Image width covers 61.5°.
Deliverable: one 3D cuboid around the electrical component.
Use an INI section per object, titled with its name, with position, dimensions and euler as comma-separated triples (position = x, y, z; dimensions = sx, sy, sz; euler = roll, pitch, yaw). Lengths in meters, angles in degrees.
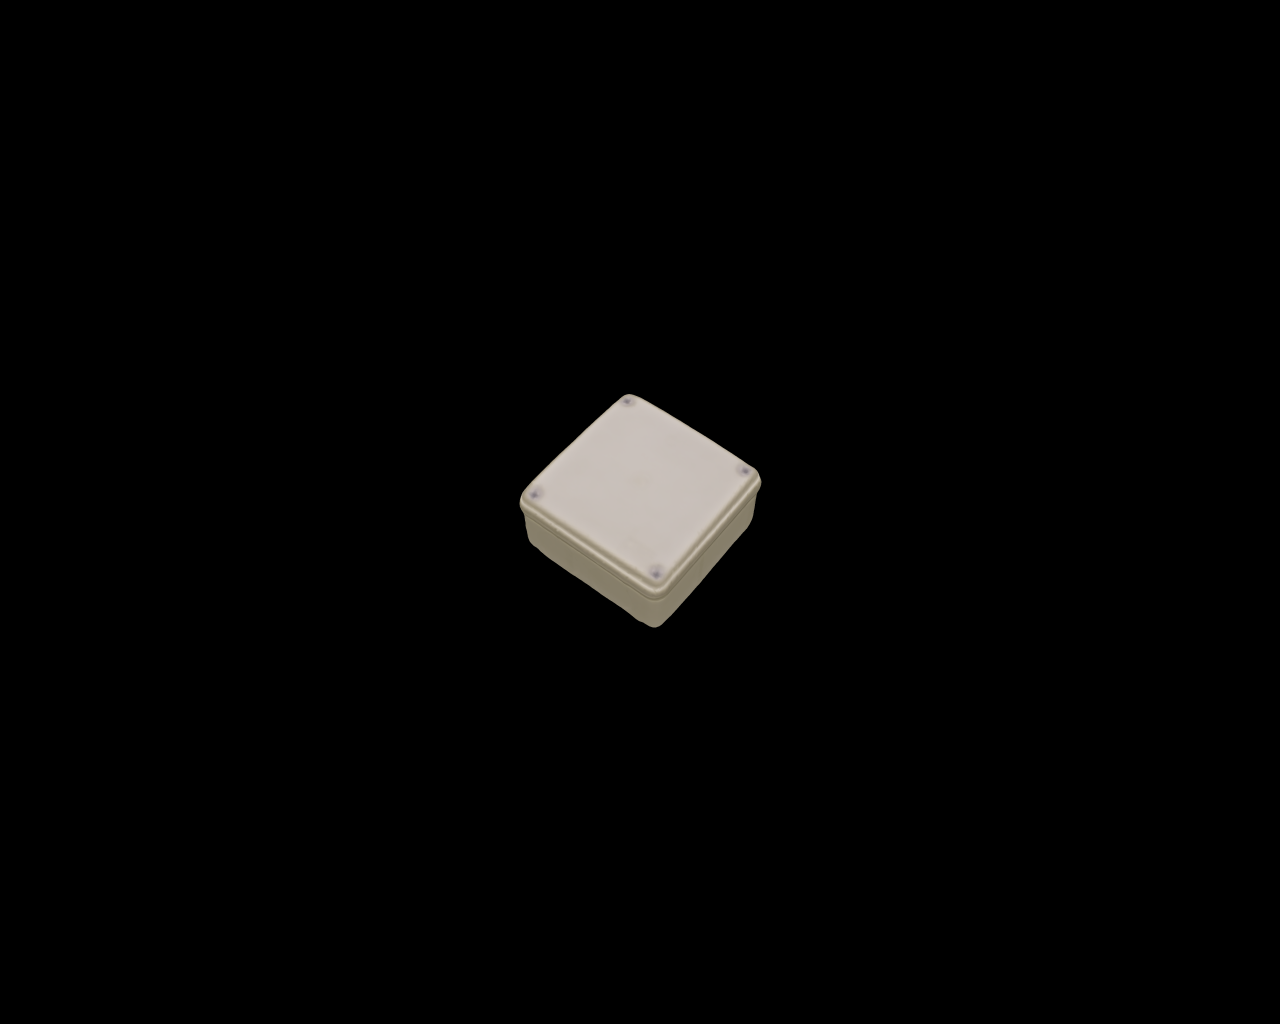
[electrical component]
position = 0.001, -0.003, 0.650
dimensions = 0.109, 0.109, 0.056
euler = 33, -28, 20
